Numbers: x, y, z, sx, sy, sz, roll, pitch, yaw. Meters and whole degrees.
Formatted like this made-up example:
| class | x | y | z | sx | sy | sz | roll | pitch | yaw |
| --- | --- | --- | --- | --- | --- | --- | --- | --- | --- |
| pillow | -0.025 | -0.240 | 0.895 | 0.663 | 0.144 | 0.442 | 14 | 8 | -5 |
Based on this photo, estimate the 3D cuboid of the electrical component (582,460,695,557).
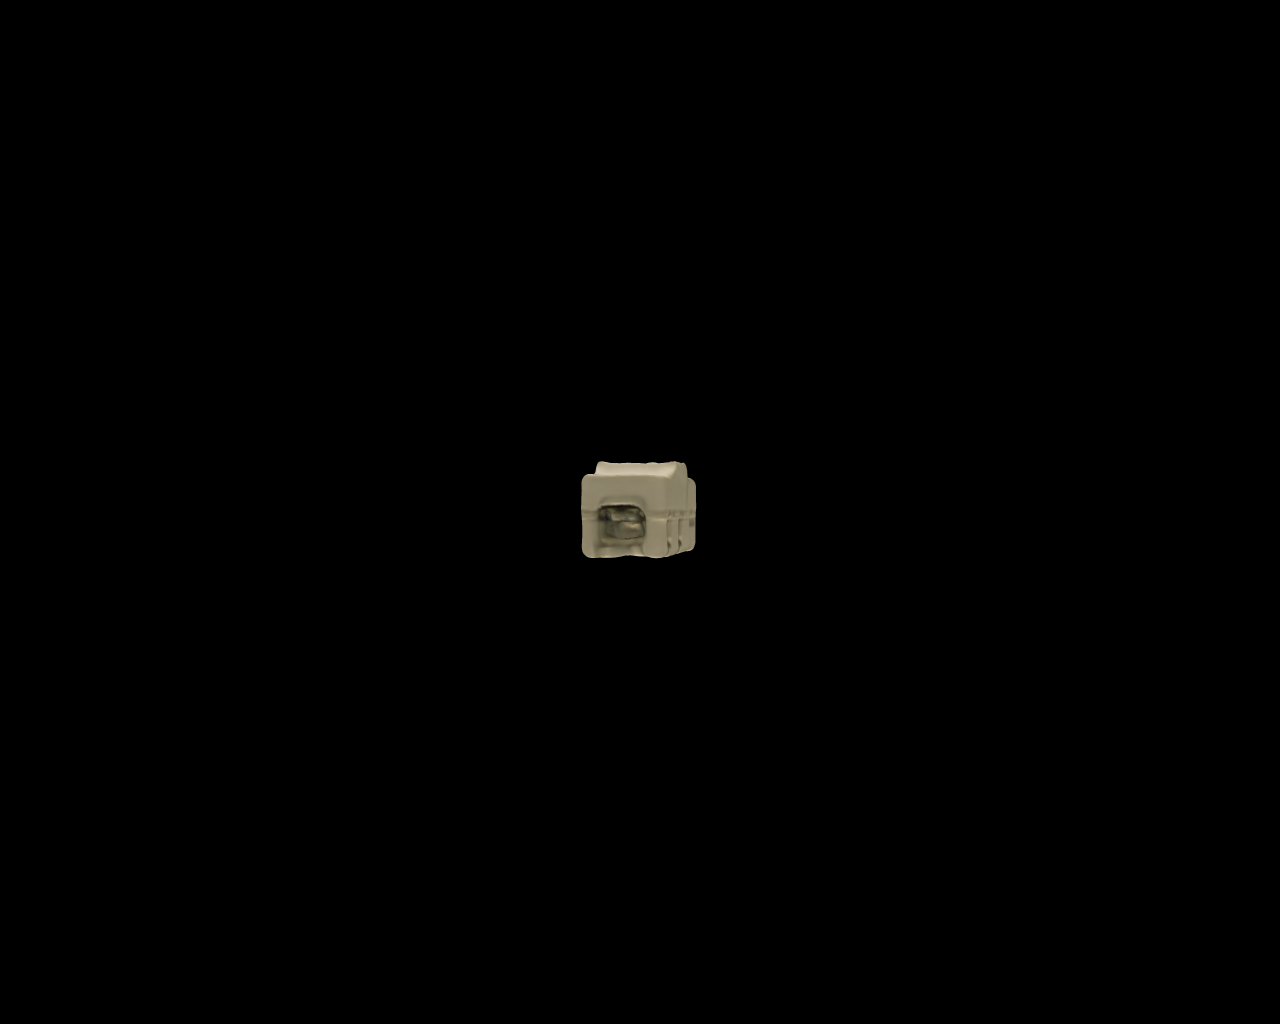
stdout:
| class | x | y | z | sx | sy | sz | roll | pitch | yaw |
| --- | --- | --- | --- | --- | --- | --- | --- | --- | --- |
| electrical component | 0.001 | -0.003 | 0.650 | 0.050 | 0.055 | 0.089 | 0 | 0 | 15 |
